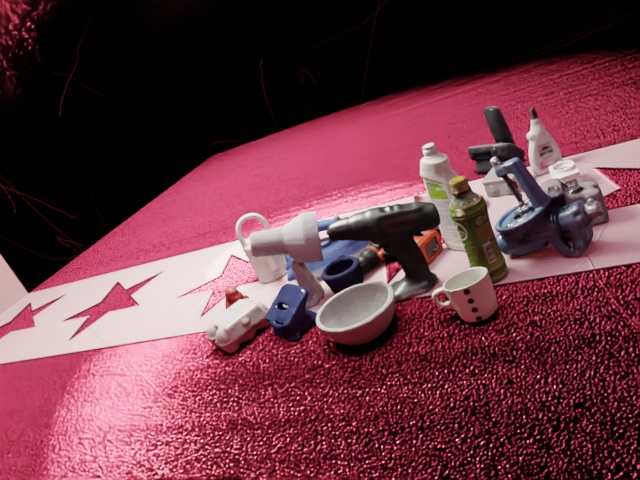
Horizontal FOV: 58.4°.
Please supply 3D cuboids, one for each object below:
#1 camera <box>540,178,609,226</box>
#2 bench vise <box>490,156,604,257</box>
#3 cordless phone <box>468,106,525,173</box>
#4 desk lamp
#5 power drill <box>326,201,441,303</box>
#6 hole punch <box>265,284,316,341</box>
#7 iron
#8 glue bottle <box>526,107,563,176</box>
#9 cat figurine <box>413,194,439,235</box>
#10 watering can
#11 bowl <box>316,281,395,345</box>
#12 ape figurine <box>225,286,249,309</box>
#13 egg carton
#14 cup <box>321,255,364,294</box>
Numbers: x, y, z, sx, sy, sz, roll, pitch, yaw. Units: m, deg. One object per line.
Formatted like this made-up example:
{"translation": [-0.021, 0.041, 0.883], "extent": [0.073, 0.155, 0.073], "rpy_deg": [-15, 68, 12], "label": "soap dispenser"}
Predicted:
{"translation": [0.513, -0.088, 1.206], "extent": [0.143, 0.101, 0.137], "rpy_deg": [-16, 22, 22], "label": "camera"}
{"translation": [0.424, -0.076, 1.106], "extent": [0.207, 0.220, 0.121], "rpy_deg": [-15, 23, 26], "label": "bench vise"}
{"translation": [0.478, -0.287, 1.609], "extent": [0.094, 0.185, 0.147], "rpy_deg": [-39, 25, -32], "label": "cordless phone"}
{"translation": [-0.064, 0.054, 1.360], "extent": [0.203, 0.214, 0.118], "rpy_deg": [-23, 21, 6], "label": "desk lamp"}
{"translation": [0.153, 0.020, 1.201], "extent": [0.229, 0.209, 0.075], "rpy_deg": [-22, 21, 8], "label": "power drill"}
{"translation": [-0.068, 0.160, 1.283], "extent": [0.101, 0.091, 0.108], "rpy_deg": [-37, 23, -28], "label": "hole punch"}
{"translation": [0.014, 0.005, 1.493], "extent": [0.258, 0.142, 0.118], "rpy_deg": [-25, 21, 0], "label": "iron"}
{"translation": [0.559, -0.254, 1.453], "extent": [0.078, 0.173, 0.037], "rpy_deg": [-25, 21, 2], "label": "glue bottle"}
{"translation": [0.250, -0.066, 1.429], "extent": [0.127, 0.118, 0.067], "rpy_deg": [-10, 26, 36], "label": "cat figurine"}
{"translation": [-0.161, 0.015, 1.593], "extent": [0.101, 0.194, 0.172], "rpy_deg": [-38, 24, -30], "label": "watering can"}
{"translation": [0.081, 0.158, 1.141], "extent": [0.167, 0.075, 0.167], "rpy_deg": [-22, 21, 9], "label": "bowl"}
{"translation": [-0.211, 0.159, 1.448], "extent": [0.075, 0.092, 0.078], "rpy_deg": [-1, 31, 48], "label": "ape figurine"}
{"translation": [-0.192, 0.200, 1.358], "extent": [0.150, 0.069, 0.107], "rpy_deg": [-37, 24, -29], "label": "egg carton"}
{"translation": [0.062, 0.092, 1.293], "extent": [0.091, 0.095, 0.117], "rpy_deg": [-21, 21, 12], "label": "cup"}
